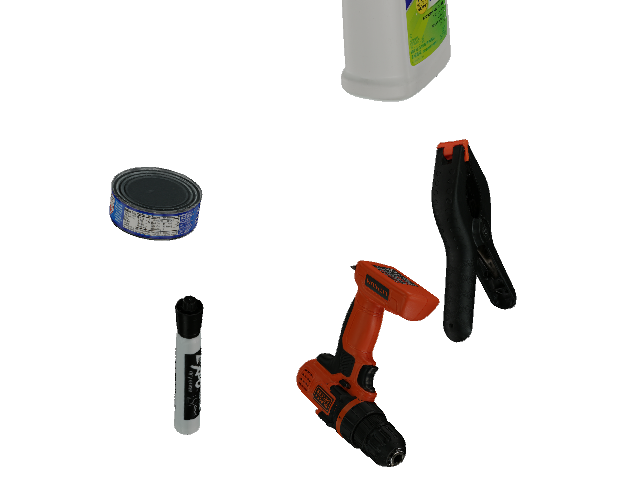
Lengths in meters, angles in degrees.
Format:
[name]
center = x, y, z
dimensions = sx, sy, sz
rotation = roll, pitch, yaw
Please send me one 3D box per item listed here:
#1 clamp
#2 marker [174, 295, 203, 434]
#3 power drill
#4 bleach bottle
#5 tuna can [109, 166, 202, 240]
[clamp]
center = 0.125, 0.002, 0.927
dimensions = 0.039, 0.171, 0.120
rotation = -11, 15, 29
[marker]
center = -0.092, 0.087, 0.743
dimensions = 0.020, 0.121, 0.020
rotation = 4, 37, -3
[power drill]
center = 0.058, 0.130, 1.167
dimensions = 0.057, 0.188, 0.185
rotation = 13, 16, -40
[bleach bottle]
center = 0.050, -0.238, 0.798
dimensions = 0.068, 0.251, 0.102
rotation = 14, 39, 30
[tuna can]
center = -0.157, -0.035, 1.012
dimensions = 0.086, 0.034, 0.086
rotation = 9, 30, -6
